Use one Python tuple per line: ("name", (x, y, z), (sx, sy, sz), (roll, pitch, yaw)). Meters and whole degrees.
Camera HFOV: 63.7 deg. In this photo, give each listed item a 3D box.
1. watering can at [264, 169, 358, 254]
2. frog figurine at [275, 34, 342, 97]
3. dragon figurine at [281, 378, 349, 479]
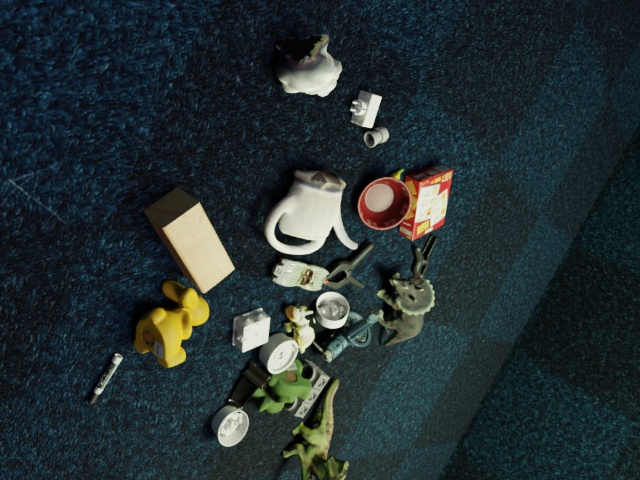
("watering can", (0.004, -0.067, 1.326), (0.348, 0.105, 0.222), (3, 112, -46))
("frog figurine", (-0.019, -0.356, 1.121), (0.137, 0.125, 0.156), (-20, 146, 5))
("dragon figurine", (0.017, 0.698, 1.716), (0.121, 0.246, 0.408), (23, 99, -45))
